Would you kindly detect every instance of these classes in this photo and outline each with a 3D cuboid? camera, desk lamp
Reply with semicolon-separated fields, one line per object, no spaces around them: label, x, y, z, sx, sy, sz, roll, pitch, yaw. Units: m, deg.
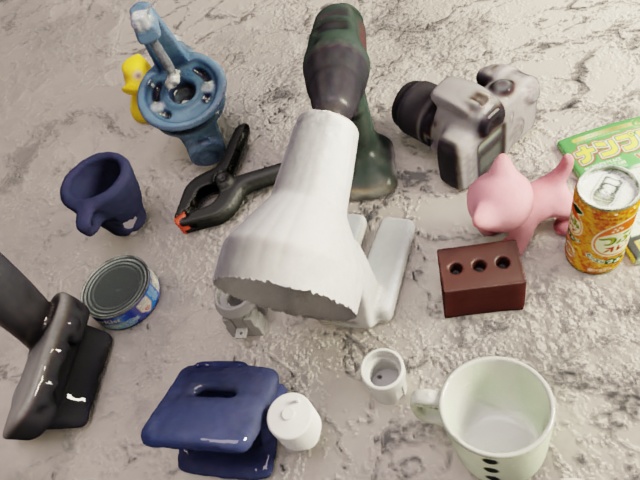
camera;0.162;-0.155;0.672;0.143;0.101;0.136;-42;54;-16
desk lamp;0.005;0.002;0.529;0.117;0.214;0.203;6;56;21

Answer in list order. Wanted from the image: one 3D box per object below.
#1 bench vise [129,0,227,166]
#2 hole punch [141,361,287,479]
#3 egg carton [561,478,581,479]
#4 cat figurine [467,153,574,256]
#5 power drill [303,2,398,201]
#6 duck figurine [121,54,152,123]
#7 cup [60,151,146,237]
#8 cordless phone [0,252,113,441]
bench vise;-0.205;-0.226;0.758;0.121;0.220;0.206;-35;52;-11
hole punch;-0.094;0.155;0.522;0.108;0.091;0.101;-2;54;15
egg carton;0.189;0.244;0.386;0.107;0.069;0.150;13;59;25
cat figurine;0.197;-0.042;0.566;0.128;0.118;0.067;-26;51;-4
power drill;0.034;-0.144;0.633;0.075;0.209;0.229;-10;52;10
duck figurine;-0.266;-0.244;0.875;0.077;0.086;0.104;6;56;21
cup;-0.261;-0.038;0.714;0.091;0.095;0.117;-8;52;11
cordless phone;-0.299;0.103;0.562;0.094;0.185;0.147;-9;52;10
